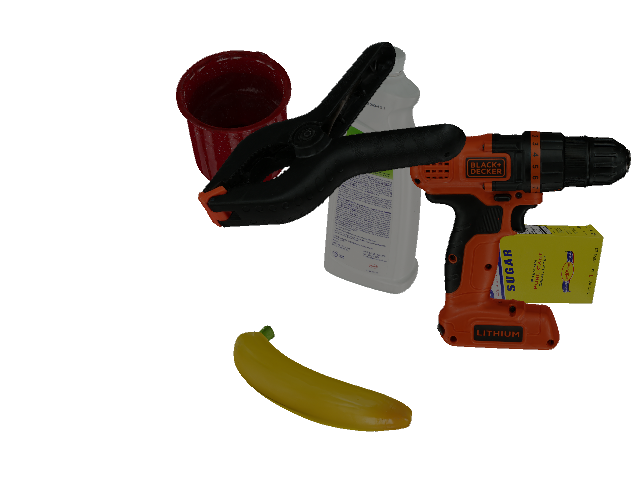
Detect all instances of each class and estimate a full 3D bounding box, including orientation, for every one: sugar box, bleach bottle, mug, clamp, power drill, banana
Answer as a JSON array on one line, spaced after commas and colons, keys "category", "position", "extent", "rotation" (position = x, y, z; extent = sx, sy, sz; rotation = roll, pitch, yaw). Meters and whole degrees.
[{"category": "sugar box", "position": [0.248, 0.029, 1.300], "extent": [0.176, 0.093, 0.048], "rotation": [-1, 21, -10]}, {"category": "bleach bottle", "position": [0.063, -0.072, 1.077], "extent": [0.103, 0.251, 0.068], "rotation": [17, 34, 16]}, {"category": "mug", "position": [-0.065, -0.106, 0.893], "extent": [0.093, 0.117, 0.081], "rotation": [11, -36, 10]}, {"category": "clamp", "position": [0.006, -0.055, 0.687], "extent": [0.171, 0.039, 0.120], "rotation": [-37, 41, -5]}, {"category": "power drill", "position": [0.170, -0.002, 0.923], "extent": [0.184, 0.188, 0.057], "rotation": [1, 13, 12]}, {"category": "banana", "position": [-0.015, 0.109, 0.852], "extent": [0.069, 0.037, 0.198], "rotation": [-24, 31, -30]}]
